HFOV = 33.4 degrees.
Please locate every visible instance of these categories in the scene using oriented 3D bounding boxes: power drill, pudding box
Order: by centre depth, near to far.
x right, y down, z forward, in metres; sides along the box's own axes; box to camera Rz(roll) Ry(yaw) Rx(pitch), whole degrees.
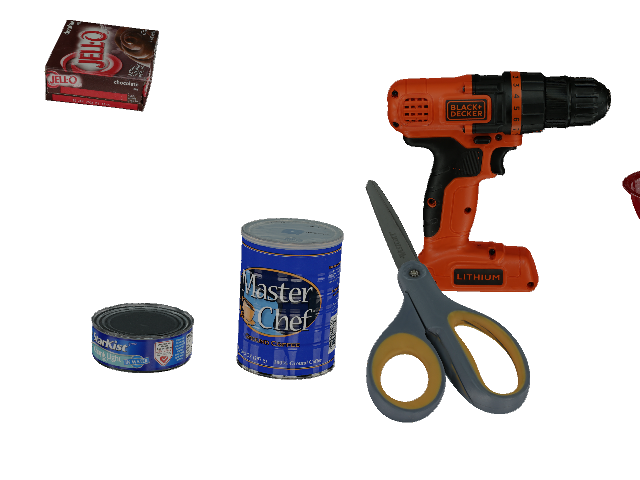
[{"bbox_3d":[0.151,-0.051,0.913,0.184,0.188,0.057,1,17,9],"label":"power drill"},{"bbox_3d":[-0.201,-0.164,0.991,0.090,0.039,0.113,7,31,-6],"label":"pudding box"}]

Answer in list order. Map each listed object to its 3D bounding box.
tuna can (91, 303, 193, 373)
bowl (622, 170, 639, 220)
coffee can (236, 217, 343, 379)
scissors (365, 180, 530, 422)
[{"bbox_3d":[-0.151,0.082,0.905,0.086,0.034,0.086,4,15,-1],"label":"tuna can"},{"bbox_3d":[0.370,-0.025,1.021,0.162,0.055,0.162,0,19,0],"label":"bowl"},{"bbox_3d":[-0.032,0.057,1.081,0.103,0.140,0.103,3,14,-1],"label":"coffee can"},{"bbox_3d":[0.043,0.035,0.626,0.096,0.016,0.202,-23,45,-19],"label":"scissors"}]
